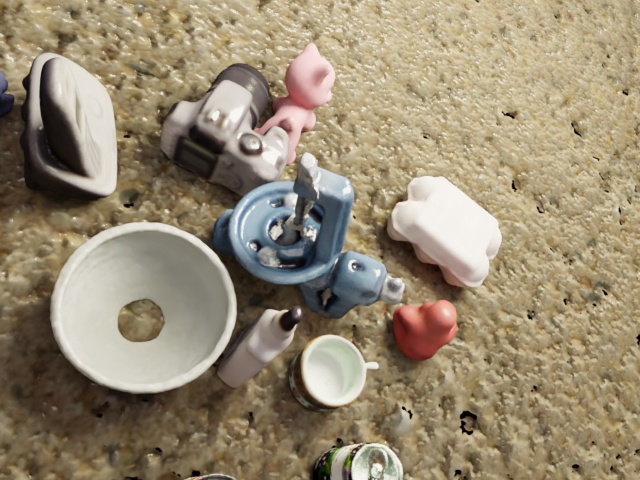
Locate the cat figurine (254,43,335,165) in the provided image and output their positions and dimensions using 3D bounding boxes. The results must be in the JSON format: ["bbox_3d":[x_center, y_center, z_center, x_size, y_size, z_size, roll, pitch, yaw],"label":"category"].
[{"bbox_3d":[-0.024,-0.175,0.708,0.067,0.117,0.128,29,60,-9],"label":"cat figurine"}]

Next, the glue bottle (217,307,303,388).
[{"bbox_3d":[-0.050,0.094,0.548,0.037,0.173,0.078,39,59,-3],"label":"glue bottle"}]

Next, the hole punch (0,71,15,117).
[{"bbox_3d":[-0.377,-0.164,0.568,0.101,0.091,0.109,48,59,2],"label":"hole punch"}]

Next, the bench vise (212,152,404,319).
[{"bbox_3d":[0.006,-0.009,0.589,0.208,0.219,0.121,12,64,-18],"label":"bench vise"}]

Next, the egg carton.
[{"bbox_3d":[0.163,-0.011,0.745,0.150,0.069,0.107,37,59,-5],"label":"egg carton"}]

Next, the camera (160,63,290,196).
[{"bbox_3d":[-0.094,-0.140,0.673,0.143,0.100,0.137,28,60,-10],"label":"camera"}]

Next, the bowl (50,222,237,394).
[{"bbox_3d":[-0.171,0.071,0.564,0.168,0.074,0.167,9,65,-19],"label":"bowl"}]

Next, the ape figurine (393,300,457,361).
[{"bbox_3d":[0.129,0.098,0.670,0.078,0.092,0.076,32,59,-7],"label":"ape figurine"}]

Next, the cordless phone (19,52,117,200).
[{"bbox_3d":[-0.243,-0.134,0.557,0.094,0.184,0.147,-4,70,-24],"label":"cordless phone"}]
